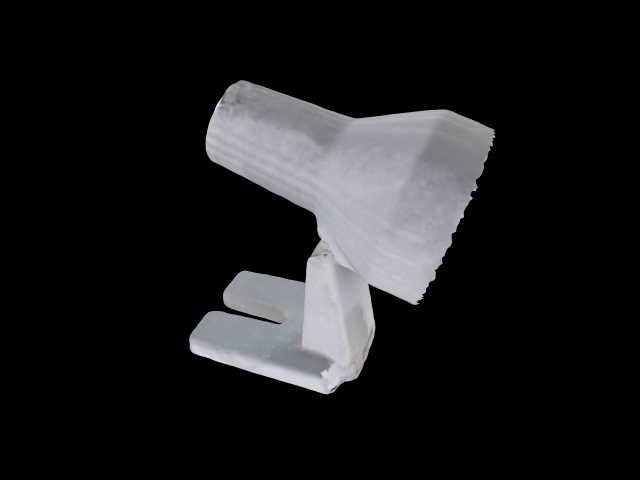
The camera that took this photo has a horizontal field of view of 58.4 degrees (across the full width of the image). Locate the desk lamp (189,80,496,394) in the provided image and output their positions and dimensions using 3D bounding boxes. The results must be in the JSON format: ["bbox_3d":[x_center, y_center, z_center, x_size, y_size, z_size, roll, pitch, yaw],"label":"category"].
[{"bbox_3d":[0.004,0.001,0.400,0.202,0.214,0.118,11,36,16],"label":"desk lamp"}]
